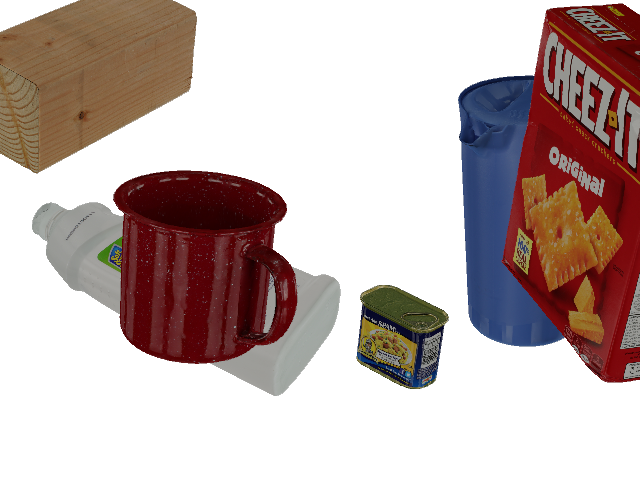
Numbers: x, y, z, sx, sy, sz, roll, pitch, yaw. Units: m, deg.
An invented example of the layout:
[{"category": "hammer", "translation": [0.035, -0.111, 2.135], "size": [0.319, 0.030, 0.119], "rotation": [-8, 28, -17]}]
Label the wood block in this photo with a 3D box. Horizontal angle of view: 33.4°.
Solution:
[{"category": "wood block", "translation": [-0.214, -0.155, 0.974], "size": [0.090, 0.091, 0.205], "rotation": [28, 40, 21]}]

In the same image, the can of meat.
[{"category": "can of meat", "translation": [0.090, 0.110, 1.210], "size": [0.102, 0.084, 0.057], "rotation": [26, 33, 36]}]

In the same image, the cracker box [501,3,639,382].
[{"category": "cracker box", "translation": [0.201, -0.034, 0.741], "size": [0.072, 0.214, 0.164], "rotation": [-7, 34, -16]}]

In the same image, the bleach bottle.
[{"category": "bleach bottle", "translation": [-0.116, 0.026, 0.846], "size": [0.251, 0.068, 0.102], "rotation": [25, 48, 18]}]

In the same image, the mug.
[{"category": "mug", "translation": [-0.059, 0.019, 0.582], "size": [0.117, 0.081, 0.093], "rotation": [22, 27, 32]}]

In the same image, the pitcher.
[{"category": "pitcher", "translation": [0.205, -0.029, 1.015], "size": [0.149, 0.243, 0.145], "rotation": [1, 28, 7]}]
